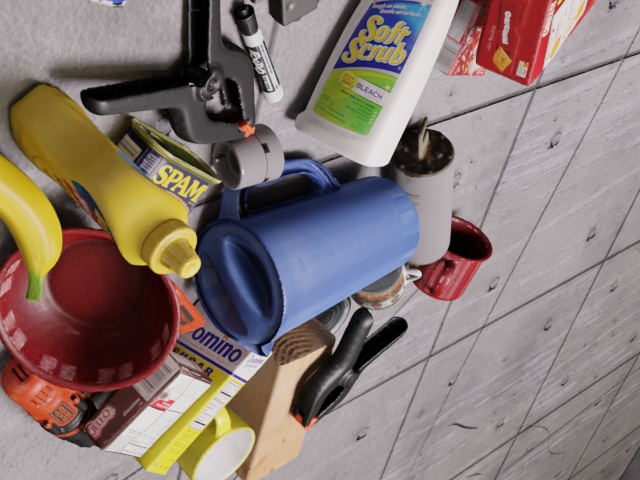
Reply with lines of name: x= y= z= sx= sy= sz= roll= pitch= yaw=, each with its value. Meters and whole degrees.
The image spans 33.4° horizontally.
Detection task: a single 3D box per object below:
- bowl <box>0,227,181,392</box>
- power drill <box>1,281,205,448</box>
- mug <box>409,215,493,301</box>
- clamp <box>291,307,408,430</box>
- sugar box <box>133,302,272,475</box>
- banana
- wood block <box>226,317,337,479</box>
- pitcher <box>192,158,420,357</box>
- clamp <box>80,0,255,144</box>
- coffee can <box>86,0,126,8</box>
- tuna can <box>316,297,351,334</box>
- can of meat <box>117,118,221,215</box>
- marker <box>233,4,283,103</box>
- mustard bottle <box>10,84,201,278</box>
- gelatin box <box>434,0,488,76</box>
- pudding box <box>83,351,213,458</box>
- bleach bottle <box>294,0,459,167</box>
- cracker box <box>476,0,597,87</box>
bowl: x=-0.199 y=0.051 z=0.927 sx=0.055 sy=0.162 sz=0.162 roll=-90 pitch=-156 yaw=-64
power drill: x=-0.203 y=0.117 z=1.046 sx=0.187 sy=0.057 sz=0.184 roll=-44 pitch=154 yaw=-12
mug: x=0.166 y=0.032 z=1.398 sx=0.117 sy=0.093 sz=0.082 roll=-70 pitch=-176 yaw=-55
clamp: x=0.034 y=0.146 z=1.233 sx=0.120 sy=0.039 sz=0.172 roll=10 pitch=122 yaw=-53
sugar box: x=-0.144 y=0.152 z=1.131 sx=0.176 sy=0.093 sz=0.048 roll=-50 pitch=152 yaw=1
banana: x=-0.249 y=-0.032 z=0.806 sx=0.197 sy=0.037 sz=0.069 roll=56 pitch=44 yaw=-46
wood block: x=-0.062 y=0.180 z=1.275 sx=0.090 sy=0.091 sz=0.206 roll=-21 pitch=140 yaw=-40
pitcher: x=-0.007 y=0.001 z=1.119 sx=0.242 sy=0.145 sz=0.149 roll=-24 pitch=154 yaw=-43
clamp: x=-0.099 y=-0.147 z=0.895 sx=0.164 sy=0.036 sz=0.209 roll=-58 pitch=154 yaw=0
coffee can: x=-0.140 y=-0.234 z=0.674 sx=0.102 sy=0.103 sz=0.140 roll=3 pitch=122 yaw=-55
tuna can: x=-0.002 y=0.090 z=1.308 sx=0.086 sy=0.034 sz=0.086 roll=-34 pitch=147 yaw=-25
can of meat: x=-0.149 y=-0.047 z=0.930 sx=0.084 sy=0.057 sz=0.102 roll=-50 pitch=150 yaw=7
marker: x=-0.055 y=-0.166 z=0.953 sx=0.020 sy=0.020 sz=0.121 roll=-42 pitch=150 yaw=-13
mustard bottle: x=-0.153 y=-0.035 z=0.798 sx=0.058 sy=0.192 sz=0.096 roll=-42 pitch=150 yaw=-13
gelatin box: x=0.170 y=-0.225 z=1.174 sx=0.073 sy=0.030 sz=0.089 roll=-10 pitch=133 yaw=-48
pudding box: x=-0.169 y=0.163 z=1.061 sx=0.113 sy=0.039 sz=0.090 roll=-44 pitch=159 yaw=0
bleach bottle: x=0.068 y=-0.201 z=1.016 sx=0.068 sy=0.103 sz=0.251 roll=-14 pitch=130 yaw=-63
cracker box: x=0.245 y=-0.286 z=1.106 sx=0.213 sy=0.072 sz=0.164 roll=-48 pitch=156 yaw=-39
